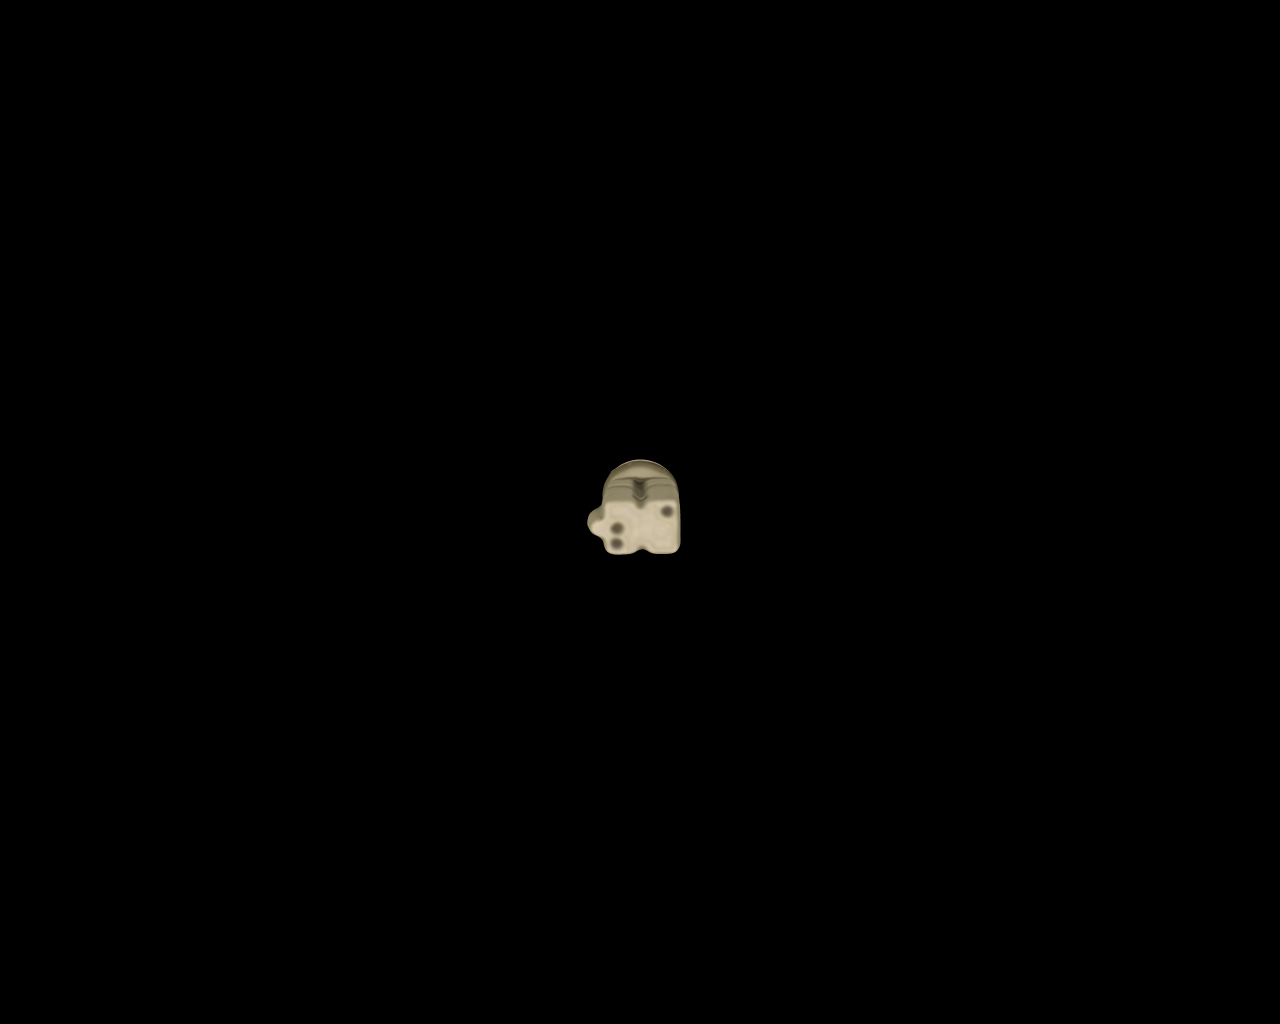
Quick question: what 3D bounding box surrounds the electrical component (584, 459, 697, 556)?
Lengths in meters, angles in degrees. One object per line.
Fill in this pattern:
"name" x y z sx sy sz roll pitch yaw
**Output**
"electrical component" 0.001 -0.003 0.650 0.066 0.048 0.055 0 25 0
